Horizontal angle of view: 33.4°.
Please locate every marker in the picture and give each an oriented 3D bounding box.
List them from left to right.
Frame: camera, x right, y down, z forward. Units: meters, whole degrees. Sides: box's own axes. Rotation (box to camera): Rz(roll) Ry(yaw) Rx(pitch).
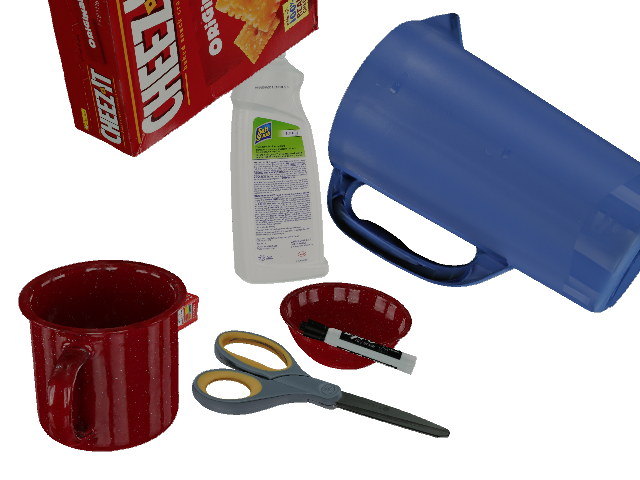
[{"bbox_3d":[0.036,0.105,1.068,0.121,0.020,0.020,20,1,3],"label":"marker"}]

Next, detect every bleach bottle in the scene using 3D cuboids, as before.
[{"bbox_3d":[-0.043,-0.084,1.113,0.102,0.251,0.068,-6,16,-22],"label":"bleach bottle"}]

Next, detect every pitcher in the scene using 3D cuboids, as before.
[{"bbox_3d":[0.129,-0.044,0.798,0.243,0.149,0.144,34,49,19],"label":"pitcher"}]

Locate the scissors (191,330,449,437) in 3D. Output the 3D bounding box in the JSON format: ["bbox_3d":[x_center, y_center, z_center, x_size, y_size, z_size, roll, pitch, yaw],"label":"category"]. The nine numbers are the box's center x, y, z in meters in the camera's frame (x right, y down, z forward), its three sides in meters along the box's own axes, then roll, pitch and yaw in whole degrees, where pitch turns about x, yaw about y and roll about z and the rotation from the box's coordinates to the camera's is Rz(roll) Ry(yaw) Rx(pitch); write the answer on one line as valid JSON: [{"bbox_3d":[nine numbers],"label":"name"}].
[{"bbox_3d":[-0.012,0.123,0.804,0.202,0.016,0.096,25,40,31],"label":"scissors"}]

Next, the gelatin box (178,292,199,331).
[{"bbox_3d":[-0.172,0.063,1.008,0.089,0.030,0.073,19,27,28],"label":"gelatin box"}]

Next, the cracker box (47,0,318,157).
[{"bbox_3d":[-0.091,-0.185,0.771,0.072,0.164,0.213,27,51,27],"label":"cracker box"}]

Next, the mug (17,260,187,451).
[{"bbox_3d":[-0.124,0.071,0.601,0.093,0.081,0.117,5,23,6],"label":"mug"}]

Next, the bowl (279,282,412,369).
[{"bbox_3d":[0.029,0.111,1.307,0.162,0.055,0.162,5,25,-2],"label":"bowl"}]
